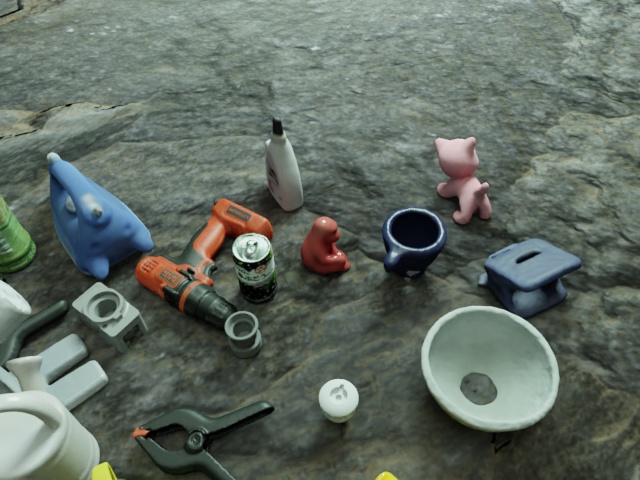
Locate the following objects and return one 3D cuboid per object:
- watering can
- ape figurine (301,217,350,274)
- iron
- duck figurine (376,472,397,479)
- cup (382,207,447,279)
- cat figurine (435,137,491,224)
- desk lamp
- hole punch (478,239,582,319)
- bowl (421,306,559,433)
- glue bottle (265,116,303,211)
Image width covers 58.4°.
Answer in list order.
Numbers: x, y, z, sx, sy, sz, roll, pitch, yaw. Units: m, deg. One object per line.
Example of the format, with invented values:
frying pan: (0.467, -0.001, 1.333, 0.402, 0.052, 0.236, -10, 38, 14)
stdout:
watering can: (-0.326, 0.212, 0.628, 0.101, 0.194, 0.172, -30, 56, -21)
ape figurine: (0.008, 0.003, 0.855, 0.076, 0.092, 0.078, 1, 51, 2)
iron: (-0.371, -0.063, 0.887, 0.119, 0.141, 0.257, -35, 58, -24)
duck figurine: (0.094, 0.297, 0.618, 0.078, 0.086, 0.104, -33, 57, -23)
cup: (0.127, 0.022, 0.835, 0.091, 0.095, 0.118, 28, 57, 22)
cat figurine: (0.233, -0.108, 0.923, 0.067, 0.118, 0.127, -17, 52, -12)
desk lamp: (-0.391, 0.149, 0.669, 0.204, 0.214, 0.117, -36, 58, -24)
hole punch: (0.295, 0.043, 0.815, 0.109, 0.091, 0.101, -23, 54, -16)
bowl: (0.207, 0.172, 0.724, 0.167, 0.075, 0.167, -1, 51, 1)
glue bottle: (-0.062, -0.127, 0.910, 0.037, 0.173, 0.078, -28, 55, -19)
